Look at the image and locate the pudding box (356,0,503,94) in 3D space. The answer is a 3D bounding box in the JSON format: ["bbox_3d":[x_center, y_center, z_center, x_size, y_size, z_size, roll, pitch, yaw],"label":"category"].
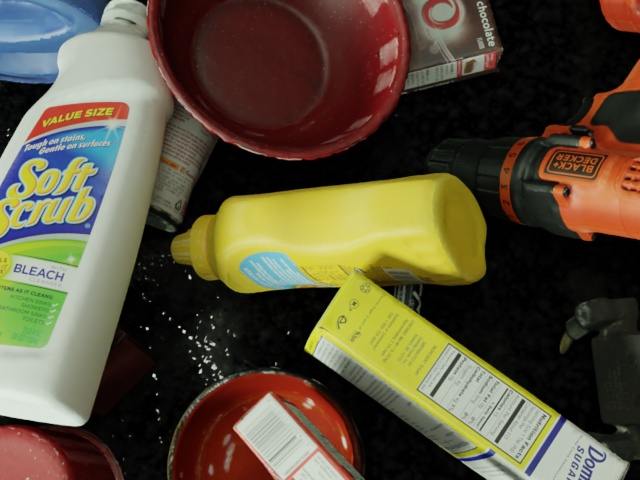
[{"bbox_3d":[0.063,-0.155,0.702,0.090,0.039,0.113,-14,74,4],"label":"pudding box"}]

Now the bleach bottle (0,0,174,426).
[{"bbox_3d":[-0.148,-0.027,0.610,0.103,0.068,0.250,7,69,11],"label":"bleach bottle"}]

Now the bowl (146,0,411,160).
[{"bbox_3d":[-0.029,-0.118,0.646,0.162,0.055,0.162,5,75,-18],"label":"bowl"}]

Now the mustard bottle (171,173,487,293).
[{"bbox_3d":[-0.004,0.000,0.635,0.192,0.096,0.058,-4,74,25],"label":"mustard bottle"}]

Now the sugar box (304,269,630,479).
[{"bbox_3d":[0.076,0.090,0.593,0.176,0.093,0.048,33,77,4],"label":"sugar box"}]

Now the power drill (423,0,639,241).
[{"bbox_3d":[0.168,-0.086,0.639,0.185,0.057,0.187,15,67,44],"label":"power drill"}]

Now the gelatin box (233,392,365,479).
[{"bbox_3d":[-0.001,0.122,0.552,0.030,0.073,0.089,-43,76,-3],"label":"gelatin box"}]

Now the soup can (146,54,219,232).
[{"bbox_3d":[-0.101,-0.064,0.685,0.068,0.068,0.102,20,79,12],"label":"soup can"}]

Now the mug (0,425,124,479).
[{"bbox_3d":[-0.176,0.163,0.628,0.093,0.081,0.117,22,79,12],"label":"mug"}]

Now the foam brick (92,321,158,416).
[{"bbox_3d":[-0.142,0.067,0.651,0.053,0.078,0.051,41,81,15],"label":"foam brick"}]

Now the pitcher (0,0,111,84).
[{"bbox_3d":[-0.183,-0.235,0.720,0.145,0.149,0.243,-4,71,22],"label":"pitcher"}]

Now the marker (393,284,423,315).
[{"bbox_3d":[0.054,0.041,0.662,0.020,0.020,0.121,6,76,9],"label":"marker"}]
